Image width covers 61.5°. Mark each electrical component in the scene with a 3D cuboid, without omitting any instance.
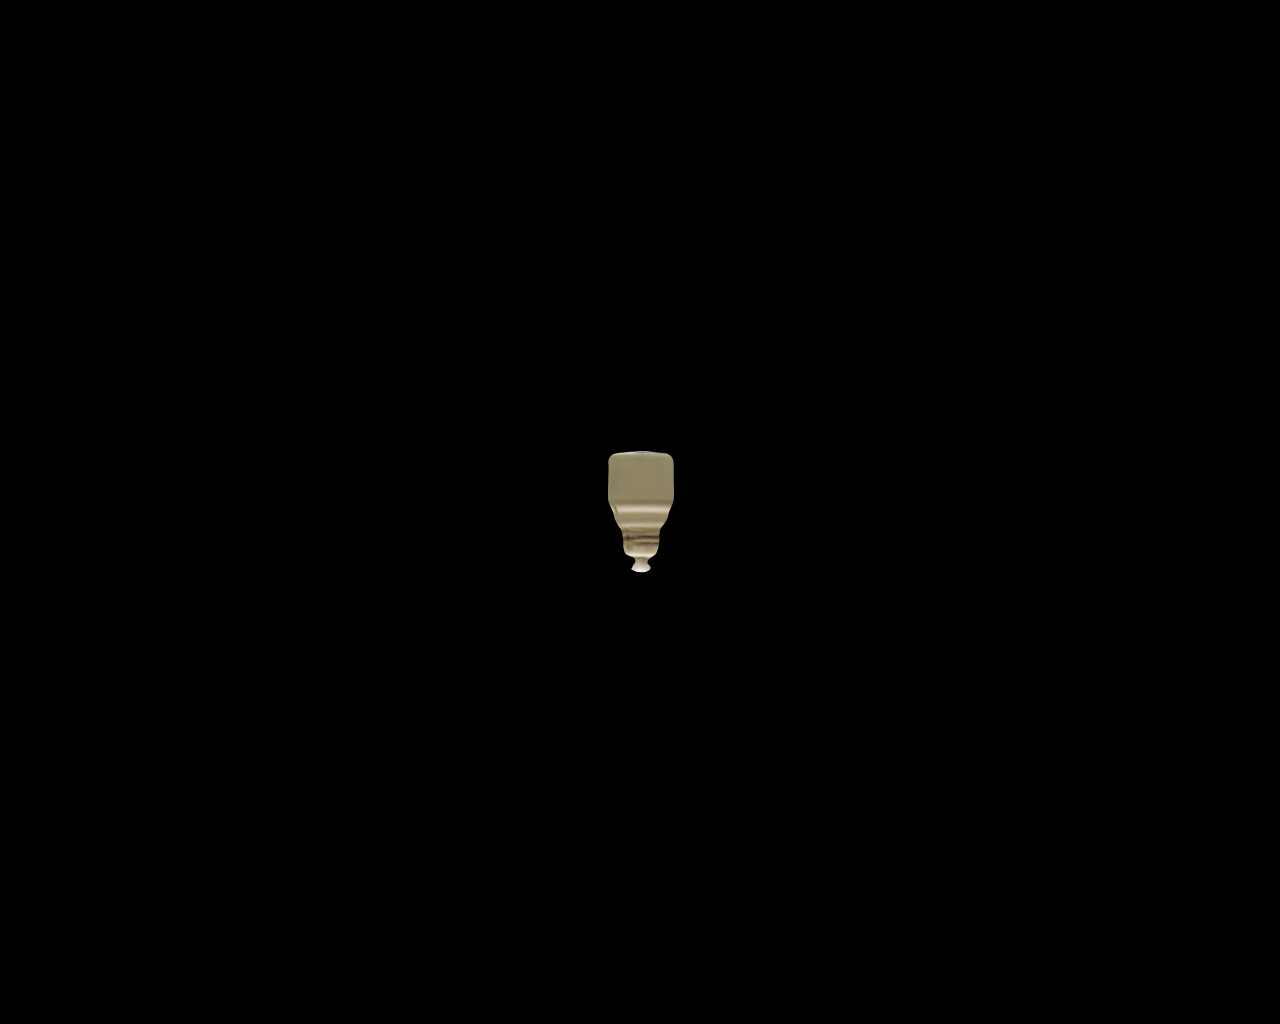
[{"bbox_3d":[0.001,-0.003,0.650,0.040,0.078,0.040,0,-2,0],"label":"electrical component"}]
